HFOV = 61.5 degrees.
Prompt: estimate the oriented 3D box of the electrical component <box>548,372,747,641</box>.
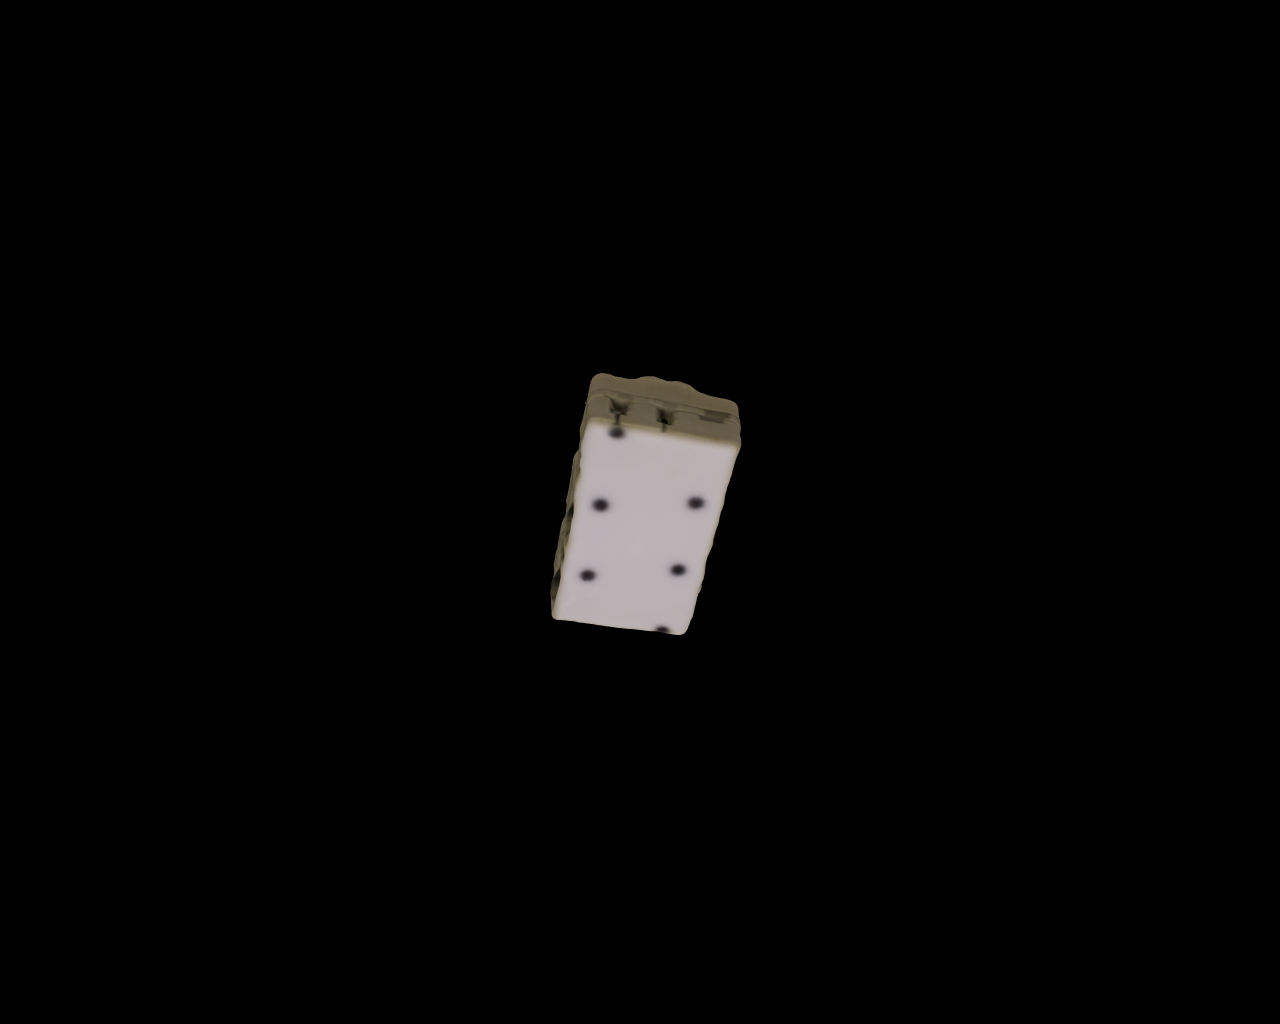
[{"bbox_3d":[0.001,-0.003,0.650,0.089,0.150,0.062,9,36,-7],"label":"electrical component"}]
